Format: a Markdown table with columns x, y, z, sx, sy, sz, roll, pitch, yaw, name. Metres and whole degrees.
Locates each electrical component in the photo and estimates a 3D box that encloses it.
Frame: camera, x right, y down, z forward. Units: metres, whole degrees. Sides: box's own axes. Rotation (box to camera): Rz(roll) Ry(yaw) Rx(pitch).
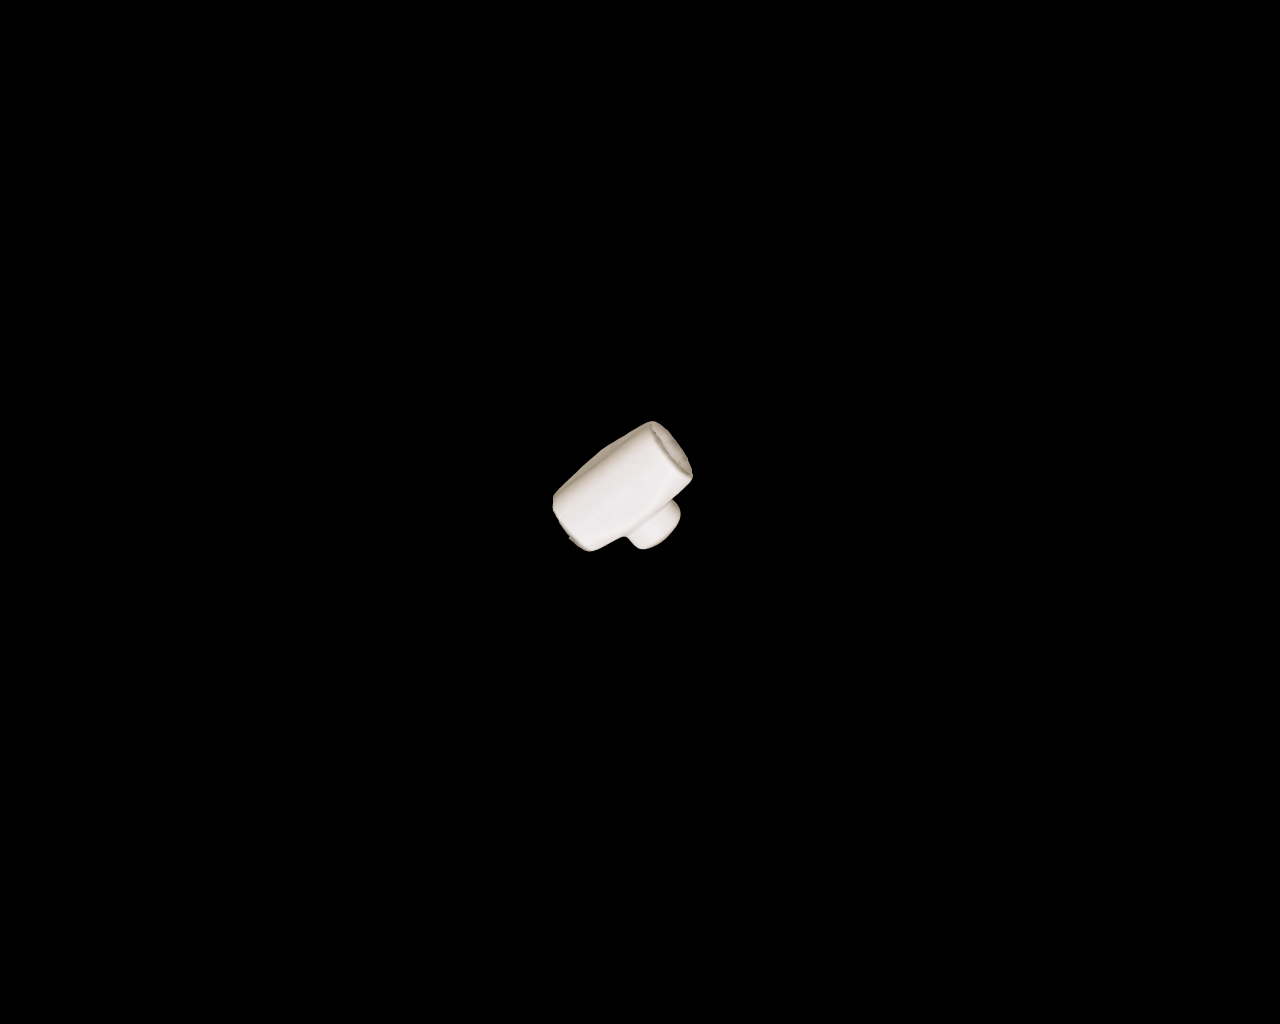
| x | y | z | sx | sy | sz | roll | pitch | yaw | name |
| --- | --- | --- | --- | --- | --- | --- | --- | --- | --- |
| 0.001 | -0.003 | 0.650 | 0.077 | 0.079 | 0.044 | -37 | 19 | 15 | electrical component |
